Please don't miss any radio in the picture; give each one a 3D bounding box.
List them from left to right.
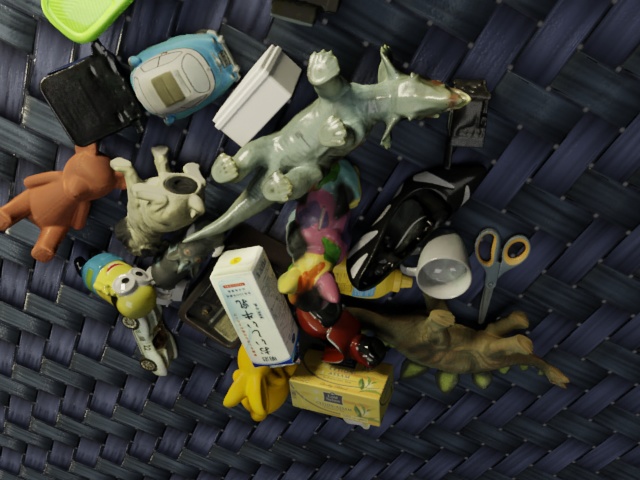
[{"bbox_3d":[-0.149,0.086,0.964,0.131,0.073,0.229,33,121,-14],"label":"radio"}]

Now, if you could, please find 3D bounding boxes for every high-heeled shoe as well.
[{"bbox_3d":[0.140,-0.019,0.802,0.249,0.145,0.086,-35,113,30],"label":"high-heeled shoe"}]

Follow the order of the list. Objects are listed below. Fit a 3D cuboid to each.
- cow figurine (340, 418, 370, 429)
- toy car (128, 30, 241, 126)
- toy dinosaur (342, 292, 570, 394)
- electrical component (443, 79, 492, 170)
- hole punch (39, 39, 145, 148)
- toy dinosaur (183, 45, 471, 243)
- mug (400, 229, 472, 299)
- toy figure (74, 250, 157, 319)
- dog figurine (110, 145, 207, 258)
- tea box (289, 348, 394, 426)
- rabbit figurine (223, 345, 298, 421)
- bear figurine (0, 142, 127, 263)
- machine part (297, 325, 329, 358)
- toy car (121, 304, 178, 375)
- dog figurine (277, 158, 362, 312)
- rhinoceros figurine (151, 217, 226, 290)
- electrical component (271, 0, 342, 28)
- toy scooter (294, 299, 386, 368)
[{"bbox_3d":[0.069,0.301,1.082,0.098,0.068,0.167,10,124,10],"label":"cow figurine"},{"bbox_3d":[-0.198,-0.220,0.750,0.162,0.103,0.109,-14,121,20],"label":"toy car"},{"bbox_3d":[0.197,0.175,0.952,0.472,0.105,0.198,21,130,9],"label":"toy dinosaur"},{"bbox_3d":[0.201,-0.155,0.742,0.048,0.075,0.119,4,120,7],"label":"electrical component"},{"bbox_3d":[-0.336,-0.213,0.799,0.116,0.092,0.142,-27,117,-9],"label":"hole punch"},{"bbox_3d":[-0.008,-0.126,0.724,0.405,0.192,0.131,-31,81,27],"label":"toy dinosaur"},{"bbox_3d":[0.184,0.031,0.852,0.110,0.107,0.080,-2,123,16],"label":"mug"},{"bbox_3d":[-0.362,0.076,0.958,0.180,0.082,0.089,19,147,34],"label":"toy figure"},{"bbox_3d":[-0.252,-0.030,0.863,0.172,0.121,0.190,43,137,33],"label":"dog figurine"},{"bbox_3d":[0.041,0.263,0.974,0.170,0.098,0.068,5,119,20],"label":"tea box"},{"bbox_3d":[-0.124,0.252,1.020,0.122,0.162,0.173,12,131,13],"label":"rabbit figurine"},{"bbox_3d":[-0.413,-0.068,0.876,0.196,0.132,0.120,-23,122,30],"label":"bear figurine"},{"bbox_3d":[-0.028,0.194,1.041,0.084,0.039,0.138,-30,116,32],"label":"machine part"},{"bbox_3d":[-0.334,0.181,1.061,0.056,0.073,0.201,1,124,13],"label":"toy car"},{"bbox_3d":[-0.002,-0.002,0.794,0.108,0.219,0.191,12,126,-3],"label":"dog figurine"},{"bbox_3d":[-0.227,0.019,0.911,0.073,0.112,0.190,43,128,-16],"label":"rhinoceros figurine"},{"bbox_3d":[-0.019,-0.339,0.665,0.115,0.058,0.134,15,124,2],"label":"electrical component"},{"bbox_3d":[0.019,0.160,0.932,0.184,0.075,0.135,44,147,-5],"label":"toy scooter"}]
